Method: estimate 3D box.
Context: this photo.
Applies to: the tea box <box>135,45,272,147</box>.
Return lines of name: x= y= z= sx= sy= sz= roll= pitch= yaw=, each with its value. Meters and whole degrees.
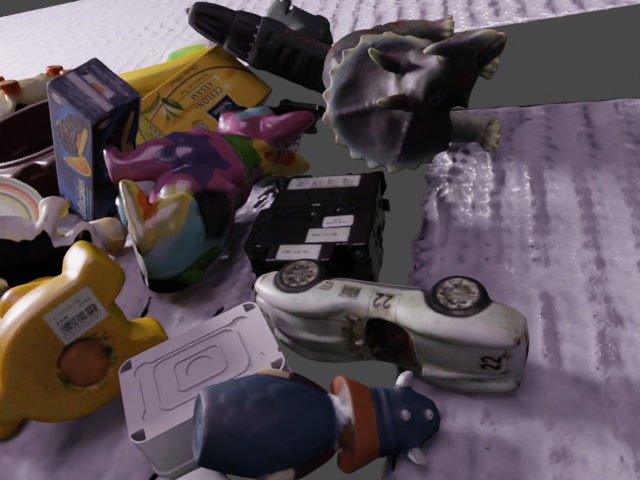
tea box: x=-0.150 y=-0.162 z=0.682 sx=0.098 sy=0.068 sz=0.169 roll=39 pitch=53 yaw=-6

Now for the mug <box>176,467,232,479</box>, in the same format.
mug: x=-0.074 y=0.182 z=0.287 sx=0.110 sy=0.080 sz=0.107 roll=12 pitch=38 yaw=37

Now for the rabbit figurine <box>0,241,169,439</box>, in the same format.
rabbit figurine: x=-0.224 y=0.086 z=0.447 sx=0.162 sy=0.121 sz=0.173 roll=-47 pitch=34 yaw=-18

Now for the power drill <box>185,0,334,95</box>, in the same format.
power drill: x=-0.055 y=-0.285 z=0.752 sx=0.232 sy=0.086 sz=0.207 roll=22 pitch=24 yaw=-9

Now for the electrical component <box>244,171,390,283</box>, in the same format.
electrical component: x=-0.001 y=-0.001 z=0.488 sx=0.115 sy=0.058 sz=0.134 roll=-1 pitch=43 yaw=20

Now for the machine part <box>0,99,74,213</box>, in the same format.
machine part: x=-0.363 y=-0.118 z=0.727 sx=0.201 sy=0.087 sz=0.201 roll=10 pitch=48 yaw=28

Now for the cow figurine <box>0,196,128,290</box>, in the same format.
cow figurine: x=-0.276 y=0.010 z=0.530 sx=0.167 sy=0.068 sz=0.098 roll=5 pitch=47 yaw=-27

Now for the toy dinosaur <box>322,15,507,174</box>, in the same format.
toy dinosaur: x=0.071 y=-0.183 z=0.595 sx=0.192 sy=0.131 sz=0.405 roll=-3 pitch=27 yaw=-17

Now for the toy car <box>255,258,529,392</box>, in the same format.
toy car: x=0.043 y=0.061 z=0.387 sx=0.202 sy=0.073 sz=0.056 roll=5 pitch=45 yaw=24

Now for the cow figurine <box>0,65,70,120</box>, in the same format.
cow figurine: x=-0.462 y=-0.189 z=0.833 sx=0.086 sy=0.127 sz=0.195 roll=16 pitch=36 yaw=33

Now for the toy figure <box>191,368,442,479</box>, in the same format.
toy figure: x=0.001 y=0.113 z=0.336 sx=0.154 sy=0.064 sz=0.058 roll=5 pitch=1 yaw=-18

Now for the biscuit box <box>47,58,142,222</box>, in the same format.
biscuit box: x=-0.239 y=-0.092 z=0.571 sx=0.063 sy=0.202 sz=0.059 roll=39 pitch=55 yaw=3

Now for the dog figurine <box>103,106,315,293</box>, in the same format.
dog figurine: x=-0.094 y=-0.058 z=0.547 sx=0.219 sy=0.108 sz=0.192 roll=-21 pitch=54 yaw=-19

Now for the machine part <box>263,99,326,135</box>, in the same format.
machine part: x=-0.057 y=-0.138 z=0.679 sx=0.084 sy=0.039 sz=0.139 roll=24 pitch=53 yaw=28
